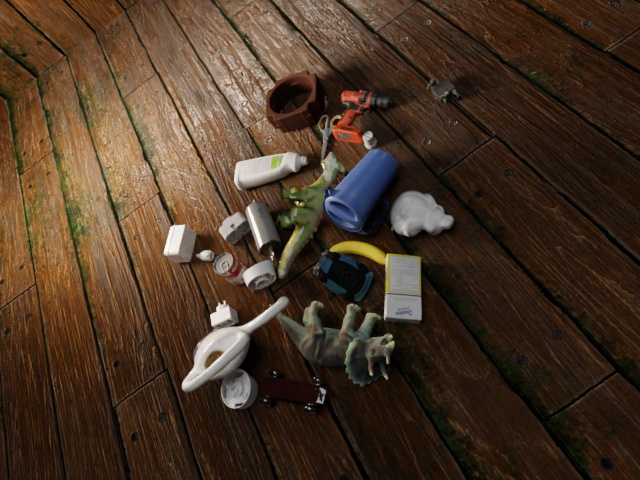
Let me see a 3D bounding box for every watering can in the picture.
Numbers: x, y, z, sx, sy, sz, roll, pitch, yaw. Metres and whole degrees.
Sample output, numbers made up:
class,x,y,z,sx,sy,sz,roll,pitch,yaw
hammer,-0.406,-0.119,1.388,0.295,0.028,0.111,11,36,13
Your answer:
class,x,y,z,sx,sy,sz,roll,pitch,yaw
watering can,-0.233,0.277,1.399,0.351,0.103,0.223,-41,9,-18

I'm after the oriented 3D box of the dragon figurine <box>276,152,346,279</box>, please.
class,x,y,z,sx,sy,sz,roll,pitch,yaw
dragon figurine,0.005,-0.077,1.534,0.242,0.120,0.418,-1,66,8

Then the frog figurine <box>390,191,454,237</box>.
class,x,y,z,sx,sy,sz,roll,pitch,yaw
frog figurine,0.275,-0.064,1.399,0.160,0.120,0.139,19,53,44
